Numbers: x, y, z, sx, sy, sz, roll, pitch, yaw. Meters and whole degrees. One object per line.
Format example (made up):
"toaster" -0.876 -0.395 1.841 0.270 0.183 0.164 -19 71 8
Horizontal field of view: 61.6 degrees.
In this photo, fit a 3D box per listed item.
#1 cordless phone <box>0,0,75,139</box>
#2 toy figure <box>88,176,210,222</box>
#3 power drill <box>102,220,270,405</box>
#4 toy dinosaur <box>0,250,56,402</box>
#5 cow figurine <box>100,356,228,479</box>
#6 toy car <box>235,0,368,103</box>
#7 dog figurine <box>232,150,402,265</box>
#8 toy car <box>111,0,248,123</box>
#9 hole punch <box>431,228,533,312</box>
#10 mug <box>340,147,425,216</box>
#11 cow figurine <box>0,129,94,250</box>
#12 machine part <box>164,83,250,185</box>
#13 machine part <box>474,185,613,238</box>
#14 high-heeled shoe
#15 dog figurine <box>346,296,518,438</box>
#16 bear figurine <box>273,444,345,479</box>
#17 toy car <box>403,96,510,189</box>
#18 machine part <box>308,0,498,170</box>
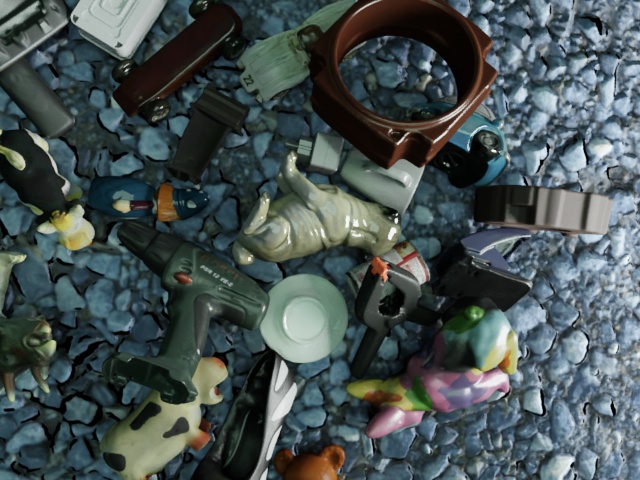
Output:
"cordless phone" -0.370 -0.239 0.705 0.146 0.089 0.184 -39 106 -7
"toy figure" -0.227 -0.054 0.724 0.154 0.057 0.064 8 59 -6
"power drill" -0.192 0.090 0.682 0.232 0.086 0.207 25 42 -6
"toy dinosaur" -0.504 0.102 0.661 0.405 0.131 0.192 3 89 -2
"cow figurine" -0.205 0.229 0.718 0.195 0.085 0.127 -40 102 -6
"toy car" -0.022 -0.265 0.756 0.202 0.056 0.073 -31 94 -8
"dog figurine" 0.000 -0.004 0.720 0.190 0.121 0.172 33 90 -5
"toy car" -0.191 -0.242 0.731 0.202 0.053 0.089 -41 91 1
"hole punch" 0.229 0.033 0.760 0.116 0.142 0.092 16 65 0
"mug" 0.082 -0.089 0.750 0.107 0.109 0.080 22 95 5
"cow figurine" -0.352 -0.064 0.687 0.068 0.098 0.167 -36 95 -13
"machine part" -0.159 -0.142 0.746 0.084 0.039 0.139 32 84 -12
"machine part" 0.305 -0.040 0.748 0.179 0.179 0.056 7 91 -8
"high-heeled shoe" -0.111 0.252 0.682 0.086 0.249 0.145 8 115 31
"dog figurine" 0.146 0.182 0.732 0.219 0.109 0.191 -20 136 -9
"bear figurine" -0.008 0.388 0.722 0.120 0.132 0.195 -8 98 14
"toy car" 0.196 -0.152 0.773 0.162 0.109 0.103 28 64 4
"machine part" 0.102 -0.209 0.681 0.201 0.087 0.201 42 78 7
